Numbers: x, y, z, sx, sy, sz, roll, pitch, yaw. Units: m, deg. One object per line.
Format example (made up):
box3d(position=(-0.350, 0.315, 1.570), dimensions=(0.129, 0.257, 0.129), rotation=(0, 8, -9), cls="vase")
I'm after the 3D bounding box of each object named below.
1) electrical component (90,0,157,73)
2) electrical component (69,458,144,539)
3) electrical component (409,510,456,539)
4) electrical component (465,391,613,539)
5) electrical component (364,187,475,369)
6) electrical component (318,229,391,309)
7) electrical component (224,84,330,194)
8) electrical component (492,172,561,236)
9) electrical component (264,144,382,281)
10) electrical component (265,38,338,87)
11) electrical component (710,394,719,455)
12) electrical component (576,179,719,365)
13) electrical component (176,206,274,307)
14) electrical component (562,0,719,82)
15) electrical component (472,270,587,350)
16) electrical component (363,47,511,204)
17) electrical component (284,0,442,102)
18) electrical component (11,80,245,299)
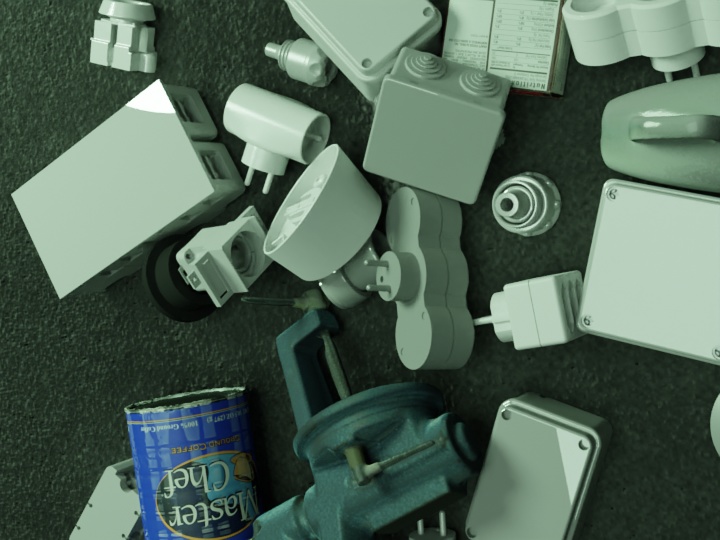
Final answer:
box3d(position=(-0.204, -0.205, 0.934), dimensions=(0.066, 0.048, 0.055), rotation=(16, 108, 24), cls="electrical component")
box3d(position=(-0.208, 0.216, 0.960), dimensions=(0.050, 0.056, 0.089), rotation=(36, 108, 19), cls="electrical component")
box3d(position=(0.058, 0.226, 0.840), dimensions=(0.077, 0.043, 0.079), rotation=(-2, 93, 26), cls="electrical component")
box3d(position=(0.131, 0.155, 0.792), dimensions=(0.078, 0.057, 0.113), rotation=(19, 102, 23), cls="electrical component")
box3d(position=(0.037, 0.005, 0.798), dimensions=(0.052, 0.074, 0.138), rotation=(-28, 63, 58), cls="electrical component")
box3d(position=(0.000, 0.000, 0.851), dimensions=(0.055, 0.045, 0.045), rotation=(-34, 79, 24), cls="electrical component")
box3d(position=(-0.073, -0.103, 0.879), dimensions=(0.077, 0.043, 0.079), rotation=(25, 104, 22), cls="electrical component")
box3d(position=(0.116, -0.048, 0.782), dimensions=(0.048, 0.062, 0.048), rotation=(2, 95, 26), cls="electrical component")
box3d(position=(-0.033, -0.043, 0.832), dimensions=(0.099, 0.099, 0.064), rotation=(-35, 120, 23), cls="electrical component")
box3d(position=(-0.049, -0.171, 0.868), dimensions=(0.061, 0.035, 0.035), rotation=(22, 103, 26), cls="electrical component")
box3d(position=(0.280, 0.102, 0.721), dimensions=(0.080, 0.051, 0.080), rotation=(2, 95, 25), cls="electrical component")
box3d(position=(0.216, 0.000, 0.741), dimensions=(0.109, 0.056, 0.108), rotation=(14, 100, 24), cls="electrical component")
box3d(position=(-0.109, -0.011, 0.864), dimensions=(0.064, 0.081, 0.042), rotation=(-4, 123, 41), cls="electrical component")
box3d(position=(0.214, -0.160, 0.733), dimensions=(0.138, 0.052, 0.073), rotation=(-3, 129, 31), cls="electrical component")
box3d(position=(0.120, 0.032, 0.784), dimensions=(0.077, 0.066, 0.047), rotation=(-12, 88, 28), cls="electrical component")
box3d(position=(0.057, -0.106, 0.783), dimensions=(0.100, 0.048, 0.099), rotation=(18, 137, 3), cls="electrical component")
box3d(position=(0.001, -0.195, 0.815), dimensions=(0.078, 0.057, 0.113), rotation=(-40, 75, -3), cls="electrical component")
box3d(position=(-0.200, -0.067, 0.933), dimensions=(0.186, 0.060, 0.105), rotation=(-31, 80, 24), cls="electrical component")
